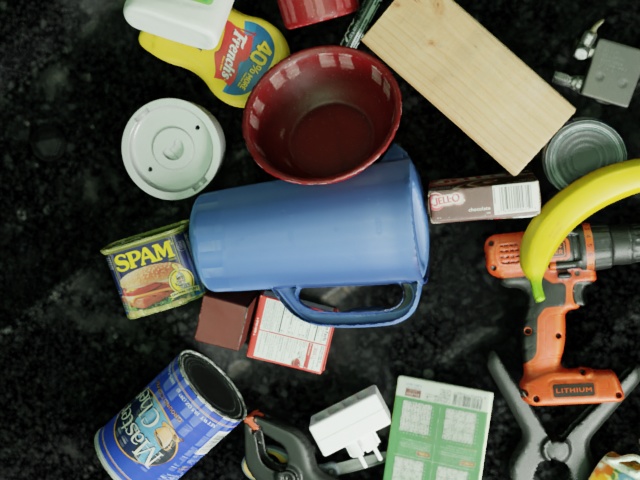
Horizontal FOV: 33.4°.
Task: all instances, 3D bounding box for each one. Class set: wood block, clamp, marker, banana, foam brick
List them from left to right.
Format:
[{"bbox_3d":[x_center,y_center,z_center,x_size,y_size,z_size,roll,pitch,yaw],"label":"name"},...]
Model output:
[{"bbox_3d":[-0.102,0.083,1.172,0.051,0.078,0.053,15,101,3],"label":"foam brick"},{"bbox_3d":[-0.021,0.262,1.193,0.120,0.039,0.171,-26,94,10],"label":"clamp"},{"bbox_3d":[0.035,-0.216,1.132,0.020,0.020,0.121,29,102,2],"label":"marker"},{"bbox_3d":[0.150,-0.169,1.088,0.206,0.090,0.090,41,102,-1],"label":"wood block"},{"bbox_3d":[0.247,0.218,1.168,0.164,0.036,0.210,12,98,6],"label":"clamp"},{"bbox_3d":[0.267,-0.026,1.079,0.198,0.037,0.070,-44,78,0],"label":"banana"}]

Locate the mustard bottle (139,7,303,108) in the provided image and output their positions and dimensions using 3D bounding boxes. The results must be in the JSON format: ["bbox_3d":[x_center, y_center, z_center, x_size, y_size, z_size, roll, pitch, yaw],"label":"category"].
[{"bbox_3d":[-0.090,-0.196,1.132,0.191,0.058,0.096,34,96,1],"label":"mustard bottle"}]

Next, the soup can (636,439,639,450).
[{"bbox_3d":[0.397,0.210,1.130,0.102,0.068,0.068,-41,92,12],"label":"soup can"}]

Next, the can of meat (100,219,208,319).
[{"bbox_3d":[-0.181,0.033,1.185,0.102,0.057,0.084,-16,100,10],"label":"can of meat"}]

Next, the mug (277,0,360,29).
[{"bbox_3d":[0.004,-0.269,1.097,0.117,0.093,0.081,-18,102,-10],"label":"mug"}]

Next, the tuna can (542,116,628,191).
[{"bbox_3d":[0.276,-0.085,1.114,0.086,0.033,0.086,1,100,8],"label":"tuna can"}]

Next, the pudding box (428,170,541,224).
[{"bbox_3d":[0.168,-0.046,1.107,0.113,0.090,0.039,-3,101,7],"label":"pudding box"}]

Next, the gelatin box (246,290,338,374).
[{"bbox_3d":[-0.031,0.102,1.189,0.089,0.030,0.073,13,101,1],"label":"gelatin box"}]

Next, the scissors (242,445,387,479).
[{"bbox_3d":[-0.004,0.251,1.218,0.202,0.016,0.096,-32,94,11],"label":"scissors"}]

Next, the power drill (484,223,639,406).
[{"bbox_3d":[0.271,0.076,1.116,0.184,0.057,0.187,-5,84,9],"label":"power drill"}]

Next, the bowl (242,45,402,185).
[{"bbox_3d":[0.006,-0.115,1.073,0.162,0.055,0.162,-6,64,11],"label":"bowl"}]

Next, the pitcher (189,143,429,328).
[{"bbox_3d":[-0.007,0.001,1.119,0.243,0.149,0.145,-6,126,12],"label":"pitcher"}]

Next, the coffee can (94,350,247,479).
[{"bbox_3d":[-0.166,0.206,1.188,0.140,0.102,0.103,-44,92,12],"label":"coffee can"}]

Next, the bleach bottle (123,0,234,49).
[{"bbox_3d":[-0.114,-0.326,1.083,0.102,0.068,0.251,17,81,-5],"label":"bleach bottle"}]
